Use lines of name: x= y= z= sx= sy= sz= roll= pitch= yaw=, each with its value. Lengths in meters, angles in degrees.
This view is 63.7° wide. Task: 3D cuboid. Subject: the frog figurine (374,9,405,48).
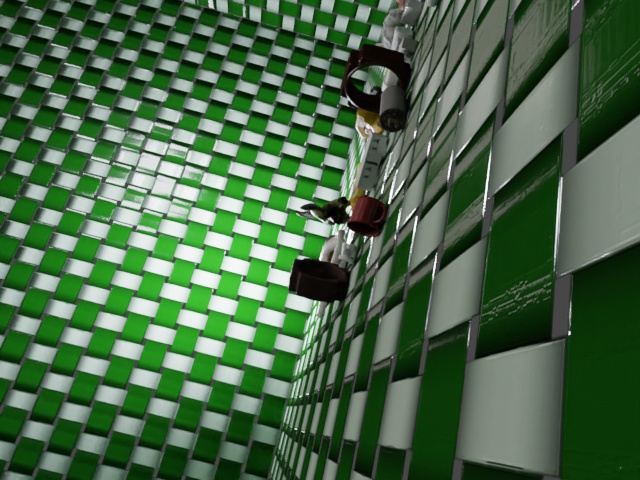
frog figurine: x=0.282 y=-0.766 z=1.905 sx=0.138 sy=0.124 sz=0.156 roll=-13 pitch=-34 yaw=-43

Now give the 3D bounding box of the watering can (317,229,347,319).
watering can: x=0.042 y=0.115 z=2.021 sx=0.226 sy=0.104 sz=0.344 roll=-79 pitch=4 yaw=-78

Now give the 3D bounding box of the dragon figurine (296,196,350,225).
dragon figurine: x=0.006 y=-0.103 z=2.038 sx=0.241 sy=0.409 sz=0.123 roll=-8 pitch=79 yaw=46
